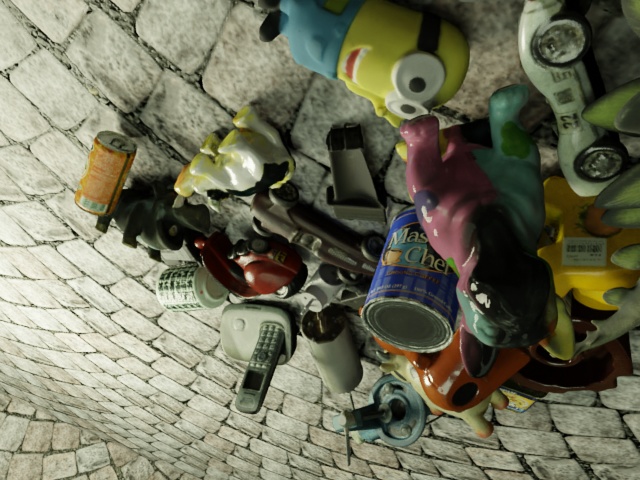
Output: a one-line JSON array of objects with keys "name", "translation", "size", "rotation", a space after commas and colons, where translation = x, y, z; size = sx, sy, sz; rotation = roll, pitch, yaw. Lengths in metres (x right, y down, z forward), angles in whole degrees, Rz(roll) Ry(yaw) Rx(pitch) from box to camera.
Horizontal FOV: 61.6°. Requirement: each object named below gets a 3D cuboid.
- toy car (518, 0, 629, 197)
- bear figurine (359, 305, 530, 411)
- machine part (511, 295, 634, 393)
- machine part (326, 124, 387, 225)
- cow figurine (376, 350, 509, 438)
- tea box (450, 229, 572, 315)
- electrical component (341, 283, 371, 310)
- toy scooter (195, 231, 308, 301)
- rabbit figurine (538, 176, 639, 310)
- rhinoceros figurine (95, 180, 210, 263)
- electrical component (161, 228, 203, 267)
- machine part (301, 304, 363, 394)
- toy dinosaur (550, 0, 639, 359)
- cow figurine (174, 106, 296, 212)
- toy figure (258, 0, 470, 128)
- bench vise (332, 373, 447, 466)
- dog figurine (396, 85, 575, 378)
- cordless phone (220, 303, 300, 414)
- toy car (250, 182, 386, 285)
[{"name": "toy car", "translation": [0.202, -0.122, 0.430], "size": [0.056, 0.073, 0.201], "rotation": [-11, 131, 36]}, {"name": "bear figurine", "translation": [0.149, 0.124, 0.704], "size": [0.120, 0.196, 0.132], "rotation": [33, 102, -32]}, {"name": "machine part", "translation": [0.310, 0.133, 0.702], "size": [0.180, 0.056, 0.179], "rotation": [15, 141, 12]}, {"name": "machine part", "translation": [0.038, -0.069, 0.617], "size": [0.084, 0.039, 0.138], "rotation": [13, 144, 22]}, {"name": "cow figurine", "translation": [0.166, 0.199, 0.794], "size": [0.127, 0.085, 0.195], "rotation": [53, 160, -22]}, {"name": "tea box", "translation": [0.210, 0.026, 0.589], "size": [0.068, 0.098, 0.169], "rotation": [-19, 125, 41]}, {"name": "electrical component", "translation": [0.063, 0.084, 0.788], "size": [0.094, 0.021, 0.063], "rotation": [28, 147, -35]}, {"name": "toy scooter", "translation": [-0.112, 0.033, 0.794], "size": [0.184, 0.075, 0.135], "rotation": [-15, 127, 46]}, {"name": "rabbit figurine", "translation": [0.300, 0.015, 0.541], "size": [0.163, 0.122, 0.173], "rotation": [-7, 148, 22]}, {"name": "rhinoceros figurine", "translation": [-0.232, -0.031, 0.759], "size": [0.191, 0.112, 0.073], "rotation": [10, 159, 37]}, {"name": "electrical component", "translation": [-0.235, 0.000, 0.841], "size": [0.119, 0.048, 0.074], "rotation": [4, 138, 22]}, {"name": "machine part", "translation": [0.023, 0.184, 0.902], "size": [0.079, 0.079, 0.242], "rotation": [5, 139, 23]}, {"name": "toy dinosaur", "translation": [0.284, -0.080, 0.348], "size": [0.199, 0.105, 0.470], "rotation": [8, 122, 7]}, {"name": "cow figurine", "translation": [-0.105, -0.084, 0.656], "size": [0.098, 0.068, 0.167], "rotation": [37, 143, -26]}, {"name": "toy figure", "translation": [0.039, -0.171, 0.456], "size": [0.180, 0.089, 0.082], "rotation": [29, 173, 9]}, {"name": "bench vise", "translation": [0.100, 0.305, 0.936], "size": [0.224, 0.129, 0.240], "rotation": [-26, 156, 37]}, {"name": "dog figurine", "translation": [0.139, -0.002, 0.457], "size": [0.109, 0.219, 0.191], "rotation": [-13, 176, 8]}, {"name": "cordless phone", "translation": [-0.122, 0.202, 0.914], "size": [0.147, 0.184, 0.088], "rotation": [2, 142, 27]}, {"name": "toy car", "translation": [-0.001, -0.002, 0.709], "size": [0.202, 0.053, 0.089], "rotation": [32, 140, -8]}]
